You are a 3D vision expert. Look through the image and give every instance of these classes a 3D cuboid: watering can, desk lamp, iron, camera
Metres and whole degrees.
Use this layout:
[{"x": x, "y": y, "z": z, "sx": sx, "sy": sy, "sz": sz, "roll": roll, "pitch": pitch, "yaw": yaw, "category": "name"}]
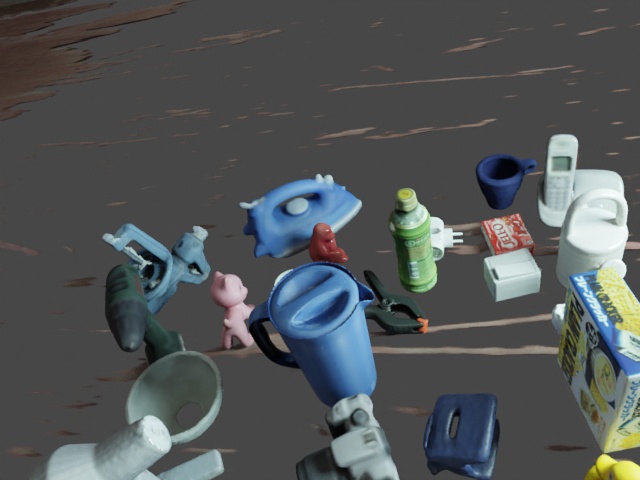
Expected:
[{"x": 0.447, "y": -0.001, "z": 0.929, "sx": 0.101, "sy": 0.194, "sz": 0.172, "roll": -24, "pitch": 45, "yaw": -6, "category": "watering can"}, {"x": -0.260, "y": 0.338, "z": 0.807, "sx": 0.203, "sy": 0.214, "sz": 0.117, "roll": -25, "pitch": 45, "yaw": -7, "category": "desk lamp"}, {"x": -0.041, "y": -0.071, "z": 1.183, "sx": 0.258, "sy": 0.142, "sz": 0.118, "roll": -26, "pitch": 45, "yaw": -8, "category": "iron"}, {"x": 0.031, "y": 0.308, "z": 0.826, "sx": 0.137, "sy": 0.101, "sz": 0.143, "roll": -21, "pitch": 45, "yaw": -3, "category": "camera"}]

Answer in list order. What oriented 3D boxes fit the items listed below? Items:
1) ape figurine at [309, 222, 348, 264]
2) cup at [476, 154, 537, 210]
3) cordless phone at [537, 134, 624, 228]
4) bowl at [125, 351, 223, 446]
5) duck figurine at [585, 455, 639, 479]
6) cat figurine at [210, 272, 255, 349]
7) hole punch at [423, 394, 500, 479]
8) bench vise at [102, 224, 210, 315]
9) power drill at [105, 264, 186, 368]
[{"x": 0.010, "y": 0.004, "z": 1.131, "sx": 0.076, "sy": 0.092, "sz": 0.078, "roll": -7, "pitch": 46, "yaw": 11, "category": "ape figurine"}, {"x": 0.367, "y": -0.112, "z": 1.130, "sx": 0.117, "sy": 0.095, "sz": 0.091, "roll": -17, "pitch": 45, "yaw": 1, "category": "cup"}, {"x": 0.471, "y": -0.110, "z": 1.032, "sx": 0.147, "sy": 0.185, "sz": 0.094, "roll": -1, "pitch": 47, "yaw": 16, "category": "cordless phone"}, {"x": -0.232, "y": 0.275, "z": 0.958, "sx": 0.167, "sy": 0.075, "sz": 0.167, "roll": -9, "pitch": 46, "yaw": 9, "category": "bowl"}, {"x": 0.389, "y": 0.315, "z": 0.720, "sx": 0.078, "sy": 0.086, "sz": 0.104, "roll": -37, "pitch": 48, "yaw": -18, "category": "duck figurine"}, {"x": -0.166, "y": 0.119, "z": 1.056, "sx": 0.067, "sy": 0.118, "sz": 0.127, "roll": -12, "pitch": 45, "yaw": 6, "category": "cat figurine"}, {"x": 0.200, "y": 0.274, "z": 0.814, "sx": 0.100, "sy": 0.091, "sz": 0.109, "roll": 6, "pitch": 49, "yaw": 22, "category": "hole punch"}, {"x": -0.325, "y": 0.026, "z": 1.122, "sx": 0.121, "sy": 0.220, "sz": 0.208, "roll": 12, "pitch": 52, "yaw": 27, "category": "bench vise"}, {"x": -0.308, "y": 0.154, "z": 1.002, "sx": 0.076, "sy": 0.209, "sz": 0.229, "roll": -27, "pitch": 45, "yaw": -9, "category": "power drill"}]
